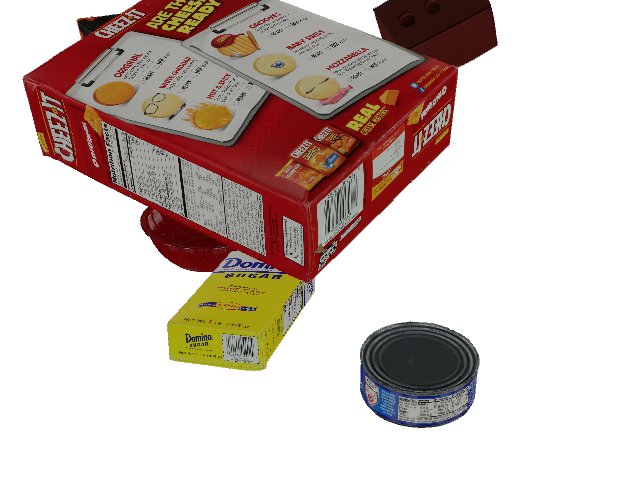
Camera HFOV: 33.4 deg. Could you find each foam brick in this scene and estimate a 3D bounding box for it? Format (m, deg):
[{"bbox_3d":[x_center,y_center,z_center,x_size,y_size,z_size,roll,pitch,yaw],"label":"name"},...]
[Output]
[{"bbox_3d":[0.090,-0.165,0.827,0.078,0.053,0.051,-29,-32,-1],"label":"foam brick"}]

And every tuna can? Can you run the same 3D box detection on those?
[{"bbox_3d":[0.071,0.097,0.775,0.086,0.034,0.086,0,31,0],"label":"tuna can"}]

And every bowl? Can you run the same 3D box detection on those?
[{"bbox_3d":[-0.143,-0.006,1.333,0.162,0.055,0.162,1,29,-1],"label":"bowl"}]

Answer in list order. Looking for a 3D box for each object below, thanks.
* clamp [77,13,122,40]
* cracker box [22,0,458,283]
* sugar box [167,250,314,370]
[{"bbox_3d":[-0.118,-0.167,0.851,0.172,0.039,0.120,15,25,39],"label":"clamp"},{"bbox_3d":[-0.047,-0.079,0.667,0.214,0.072,0.164,25,48,25],"label":"cracker box"},{"bbox_3d":[-0.072,0.062,1.030,0.093,0.048,0.176,6,26,14],"label":"sugar box"}]
